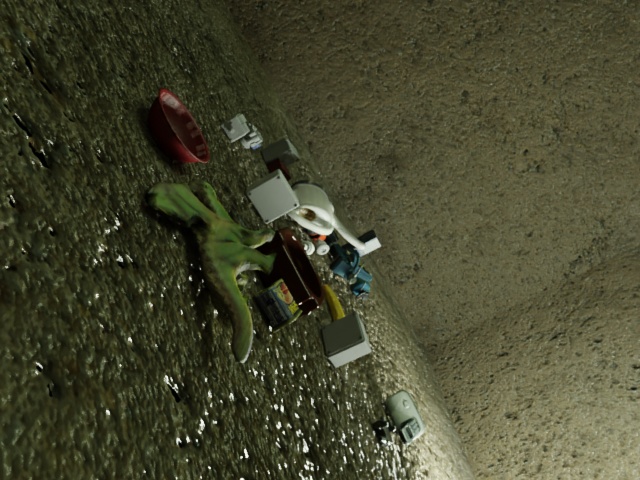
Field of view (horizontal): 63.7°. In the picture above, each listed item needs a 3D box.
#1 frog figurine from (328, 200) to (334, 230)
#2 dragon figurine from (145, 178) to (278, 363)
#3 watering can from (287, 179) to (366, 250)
[{"bbox_3d":[0.023,-0.087,2.106,0.160,0.123,0.135,52,-13,10],"label":"frog figurine"},{"bbox_3d":[-0.190,0.005,0.843,0.240,0.121,0.418,40,15,-20],"label":"dragon figurine"},{"bbox_3d":[0.005,-0.091,1.804,0.345,0.102,0.230,26,33,-25],"label":"watering can"}]
